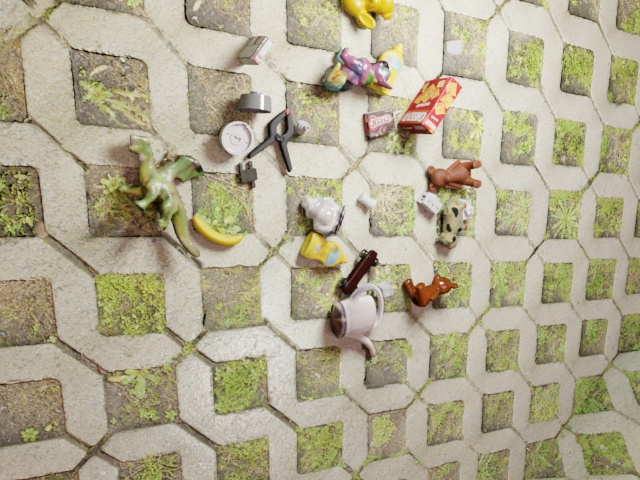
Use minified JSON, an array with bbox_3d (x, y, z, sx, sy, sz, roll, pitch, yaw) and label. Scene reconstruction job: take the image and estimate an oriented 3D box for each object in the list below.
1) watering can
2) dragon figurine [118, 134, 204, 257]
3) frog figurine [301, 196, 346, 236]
[{"bbox_3d":[0.146,0.331,2.008,0.225,0.105,0.341,-9,115,-24],"label":"watering can"},{"bbox_3d":[-0.455,-0.158,1.602,0.404,0.122,0.245,47,71,-28],"label":"dragon figurine"},{"bbox_3d":[0.006,-0.094,1.860,0.160,0.123,0.136,21,102,7],"label":"frog figurine"}]
